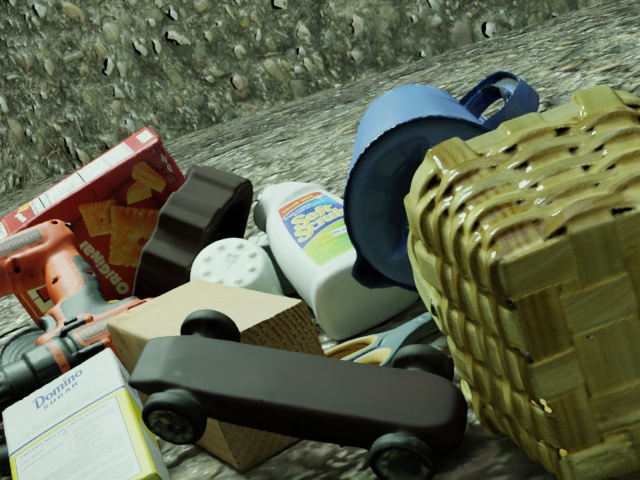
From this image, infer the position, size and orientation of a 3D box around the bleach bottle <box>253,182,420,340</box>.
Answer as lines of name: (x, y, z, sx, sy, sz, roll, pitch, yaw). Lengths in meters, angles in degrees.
bleach bottle: (-0.007, 0.001, 0.991, 0.102, 0.068, 0.251, -24, 28, -16)

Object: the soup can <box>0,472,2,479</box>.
soup can: (-0.276, 0.191, 0.755, 0.068, 0.068, 0.102, -18, 13, 9)

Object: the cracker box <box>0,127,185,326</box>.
cracker box: (-0.223, 0.008, 1.128, 0.213, 0.164, 0.072, -35, 25, -10)

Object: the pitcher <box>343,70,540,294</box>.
pitcher: (0.092, -0.063, 0.861, 0.149, 0.145, 0.243, -6, 17, 3)

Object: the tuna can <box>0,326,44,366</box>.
tuna can: (-0.244, 0.118, 0.956, 0.086, 0.034, 0.086, 6, 39, -5)

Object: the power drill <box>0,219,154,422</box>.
power drill: (-0.244, 0.068, 0.939, 0.184, 0.057, 0.188, -23, 45, -26)

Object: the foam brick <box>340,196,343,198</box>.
foam brick: (0.066, -0.020, 1.086, 0.051, 0.078, 0.053, -30, 14, -34)

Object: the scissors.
scissors: (0.078, 0.073, 0.815, 0.201, 0.016, 0.096, -22, 14, -5)

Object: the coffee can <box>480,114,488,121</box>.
coffee can: (0.128, -0.075, 1.162, 0.103, 0.103, 0.140, -10, 16, 39)

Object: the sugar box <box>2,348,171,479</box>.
sugar box: (-0.155, 0.146, 0.705, 0.093, 0.048, 0.176, -31, 25, -6)

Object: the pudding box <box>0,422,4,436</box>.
pudding box: (-0.323, 0.174, 0.922, 0.113, 0.039, 0.090, -24, -4, -22)

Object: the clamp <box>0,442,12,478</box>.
clamp: (-0.183, 0.154, 0.838, 0.164, 0.036, 0.210, -27, 14, -38)

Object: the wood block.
wood block: (-0.078, 0.094, 0.806, 0.090, 0.090, 0.206, -26, 13, -24)

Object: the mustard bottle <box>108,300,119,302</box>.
mustard bottle: (-0.231, 0.107, 1.054, 0.096, 0.058, 0.191, 9, 30, 45)
